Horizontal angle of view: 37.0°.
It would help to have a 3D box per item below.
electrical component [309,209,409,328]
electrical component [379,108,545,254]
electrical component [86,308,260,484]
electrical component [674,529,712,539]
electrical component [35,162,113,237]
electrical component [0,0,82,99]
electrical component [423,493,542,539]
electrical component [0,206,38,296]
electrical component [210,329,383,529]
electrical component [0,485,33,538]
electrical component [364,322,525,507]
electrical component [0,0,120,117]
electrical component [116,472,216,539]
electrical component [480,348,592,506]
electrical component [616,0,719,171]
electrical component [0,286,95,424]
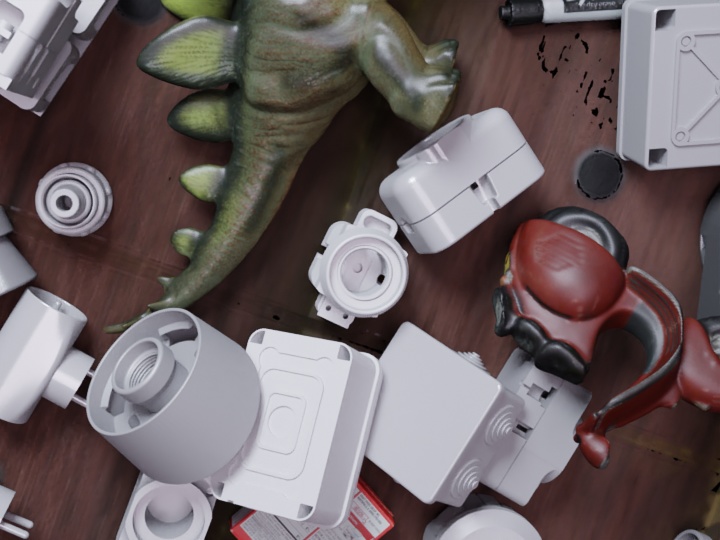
[{"bbox_3d":[0.000,0.000,0.704,0.058,0.057,0.078,26,92,-10],"label":"electrical component"},{"bbox_3d":[0.064,-0.061,0.703,0.095,0.054,0.059,-37,100,-14],"label":"electrical component"},{"bbox_3d":[-0.117,0.075,0.665,0.099,0.099,0.064,-45,128,-2],"label":"electrical component"},{"bbox_3d":[0.252,0.213,0.775,0.046,0.040,0.040,25,92,-16],"label":"electrical component"},{"bbox_3d":[-0.181,-0.043,0.670,0.048,0.062,0.048,-1,96,-8],"label":"electrical component"},{"bbox_3d":[-0.232,-0.160,0.573,0.150,0.089,0.061,32,91,-10],"label":"electrical component"},{"bbox_3d":[0.084,0.197,0.741,0.080,0.051,0.080,-1,96,-8],"label":"electrical component"},{"bbox_3d":[-0.235,-0.011,0.675,0.045,0.045,0.055,-25,99,-5],"label":"electrical component"},{"bbox_3d":[-0.038,0.101,0.684,0.078,0.057,0.113,8,77,26],"label":"electrical component"},{"bbox_3d":[-0.243,0.148,0.674,0.079,0.077,0.043,27,91,-11],"label":"electrical component"},{"bbox_3d":[0.048,0.096,0.705,0.099,0.100,0.048,-58,143,1],"label":"electrical component"},{"bbox_3d":[-0.247,-0.190,0.645,0.186,0.060,0.105,34,90,-10],"label":"electrical component"},{"bbox_3d":[-0.124,0.154,0.703,0.050,0.056,0.089,20,93,-10],"label":"electrical component"},{"bbox_3d":[0.113,0.108,0.736,0.056,0.050,0.089,31,91,-10],"label":"electrical component"},{"bbox_3d":[0.232,-0.126,0.715,0.109,0.056,0.108,-5,109,-8],"label":"electrical component"},{"bbox_3d":[-0.197,0.063,0.688,0.079,0.044,0.077,31,91,-10],"label":"electrical component"}]
